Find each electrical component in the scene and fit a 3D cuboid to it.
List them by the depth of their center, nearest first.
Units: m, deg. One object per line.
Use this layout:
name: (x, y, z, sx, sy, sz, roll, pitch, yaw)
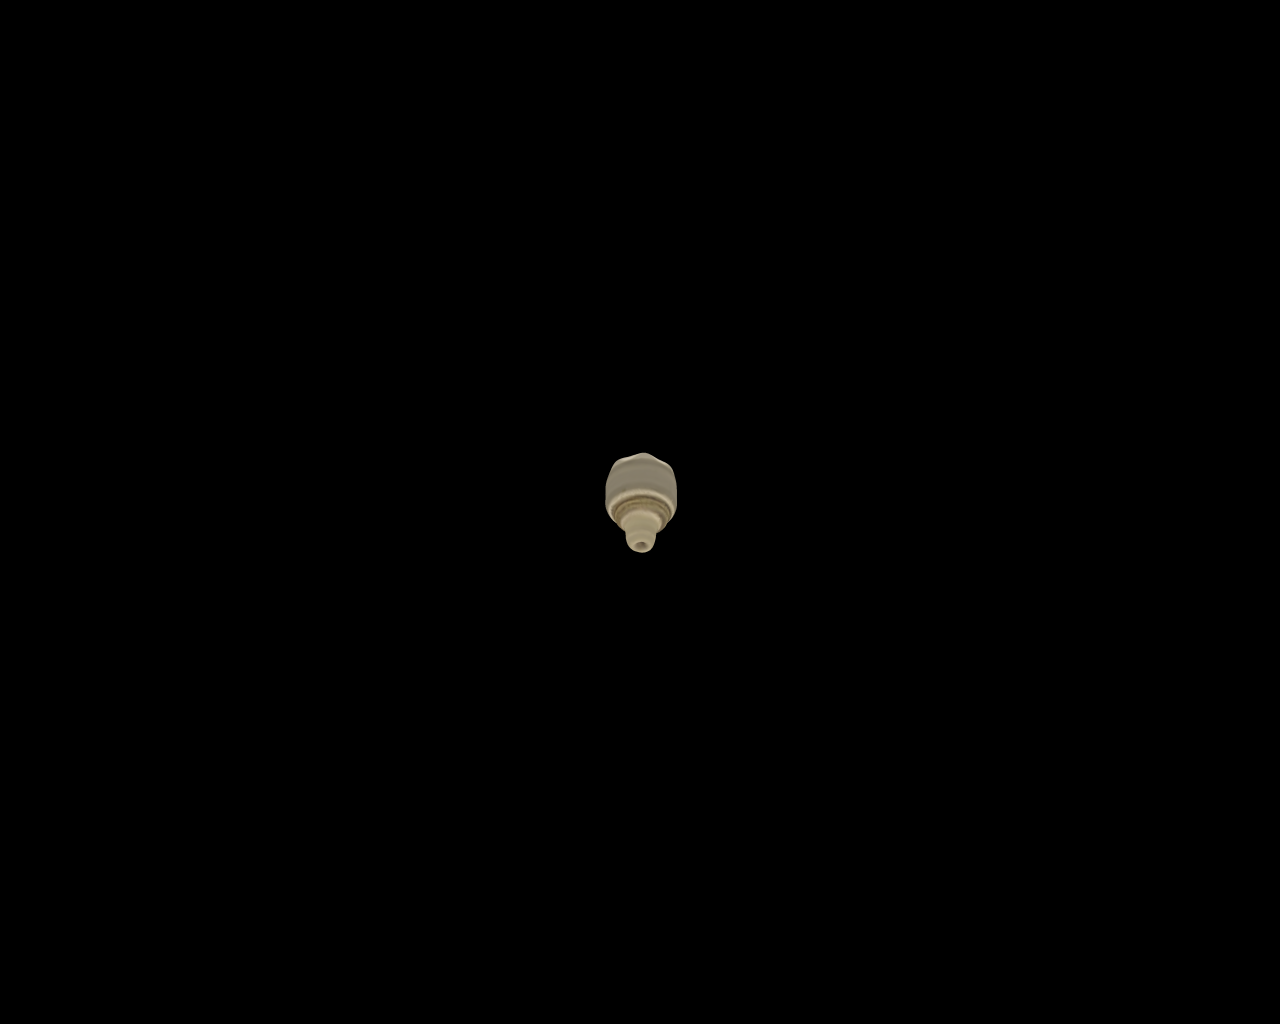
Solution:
electrical component: (0.001, -0.003, 0.650, 0.043, 0.062, 0.043, 0, -40, 0)
